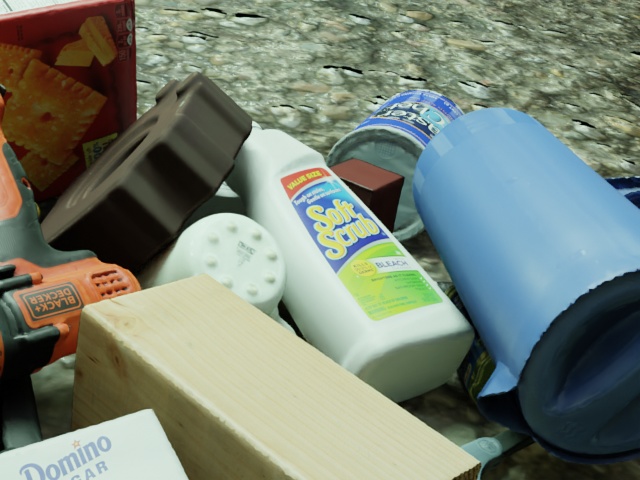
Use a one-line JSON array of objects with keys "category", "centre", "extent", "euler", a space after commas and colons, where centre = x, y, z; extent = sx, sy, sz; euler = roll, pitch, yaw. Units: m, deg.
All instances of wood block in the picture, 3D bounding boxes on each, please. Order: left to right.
[{"category": "wood block", "centre": [-0.032, 0.109, 0.552], "extent": [0.206, 0.090, 0.090], "euler": [31, 32, 36]}]

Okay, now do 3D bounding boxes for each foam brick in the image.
[{"category": "foam brick", "centre": [0.027, -0.019, 0.855], "extent": [0.053, 0.078, 0.051], "euler": [23, 28, 27]}]

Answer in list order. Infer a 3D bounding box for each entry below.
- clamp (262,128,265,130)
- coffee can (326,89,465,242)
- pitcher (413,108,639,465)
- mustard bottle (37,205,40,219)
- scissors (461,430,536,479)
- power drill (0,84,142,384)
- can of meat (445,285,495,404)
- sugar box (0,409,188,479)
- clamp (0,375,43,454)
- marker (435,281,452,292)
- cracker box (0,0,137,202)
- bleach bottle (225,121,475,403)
[{"category": "clamp", "centre": [-0.055, -0.067, 0.965], "extent": [0.120, 0.039, 0.171], "euler": [13, 25, 2]}, {"category": "coffee can", "centre": [0.073, -0.068, 0.946], "extent": [0.103, 0.103, 0.140], "euler": [18, 26, 13]}, {"category": "pitcher", "centre": [0.152, 0.008, 0.663], "extent": [0.149, 0.145, 0.243], "euler": [16, 25, -23]}, {"category": "mustard bottle", "centre": [-0.258, 0.006, 0.705], "extent": [0.096, 0.058, 0.191], "euler": [33, 30, 17]}, {"category": "scissors", "centre": [0.102, 0.140, 0.628], "extent": [0.201, 0.016, 0.096], "euler": [-3, 30, -27]}, {"category": "power drill", "centre": [-0.209, -0.004, 0.593], "extent": [0.184, 0.057, 0.188], "euler": [-14, 68, -47]}, {"category": "can of meat", "centre": [0.140, 0.074, 0.735], "extent": [0.102, 0.057, 0.084], "euler": [5, 29, -12]}, {"category": "sugar box", "centre": [-0.078, 0.157, 0.432], "extent": [0.093, 0.048, 0.176], "euler": [-13, 45, -26]}, {"category": "clamp", "centre": [-0.155, 0.121, 0.538], "extent": [0.210, 0.036, 0.164], "euler": [22, 25, 23]}, {"category": "marker", "centre": [0.057, 0.036, 0.819], "extent": [0.121, 0.020, 0.020], "euler": [6, 26, -11]}, {"category": "cracker box", "centre": [-0.238, -0.100, 0.765], "extent": [0.213, 0.164, 0.072], "euler": [-19, 47, -28]}, {"category": "bleach bottle", "centre": [-0.005, 0.001, 0.740], "extent": [0.102, 0.068, 0.251], "euler": [-10, 48, -37]}]
